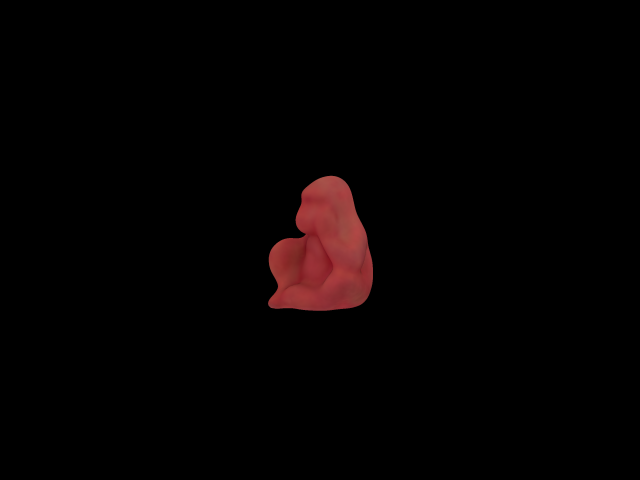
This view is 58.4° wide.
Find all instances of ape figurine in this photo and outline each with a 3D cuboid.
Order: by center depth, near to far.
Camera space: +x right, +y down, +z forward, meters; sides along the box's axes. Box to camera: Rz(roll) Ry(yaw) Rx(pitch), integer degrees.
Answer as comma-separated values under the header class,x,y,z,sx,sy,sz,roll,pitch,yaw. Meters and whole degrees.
class,x,y,z,sx,sy,sz,roll,pitch,yaw
ape figurine,0.004,0.001,0.400,0.076,0.092,0.077,-4,7,-29
